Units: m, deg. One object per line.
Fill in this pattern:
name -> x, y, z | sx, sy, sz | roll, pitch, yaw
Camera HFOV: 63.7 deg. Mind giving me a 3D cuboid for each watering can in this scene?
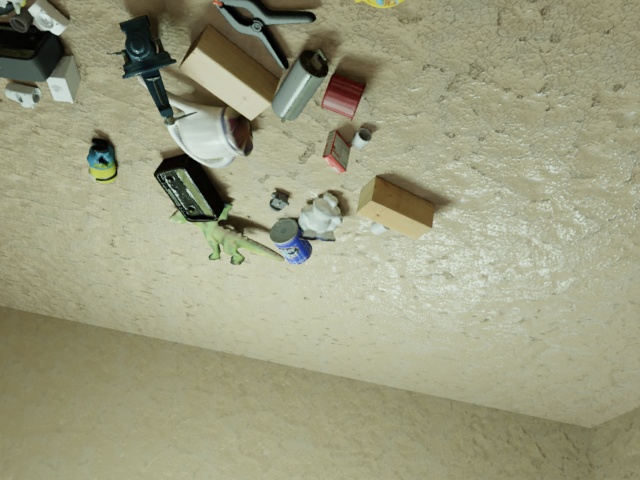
watering can -> -0.308, -0.307, 1.345 | 0.224, 0.106, 0.340 | -2, 146, 20

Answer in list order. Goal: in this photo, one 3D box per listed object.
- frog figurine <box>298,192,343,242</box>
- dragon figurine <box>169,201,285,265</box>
frog figurine -> 0.005, -0.081, 1.619 | 0.138, 0.124, 0.157 | 15, 112, 13
dragon figurine -> -0.324, -0.040, 1.771 | 0.411, 0.125, 0.237 | 8, 139, 15
